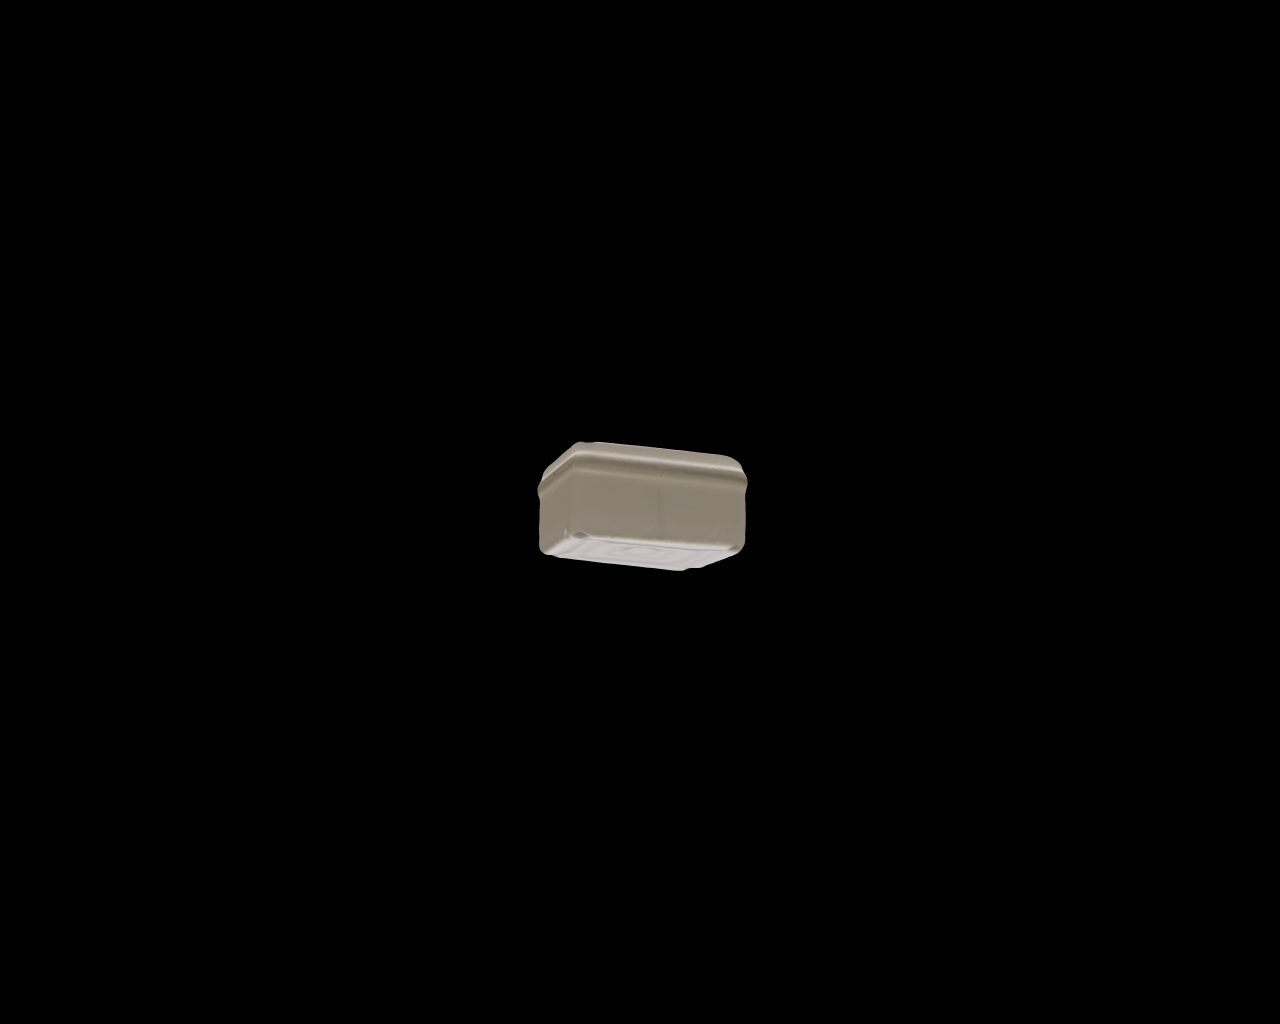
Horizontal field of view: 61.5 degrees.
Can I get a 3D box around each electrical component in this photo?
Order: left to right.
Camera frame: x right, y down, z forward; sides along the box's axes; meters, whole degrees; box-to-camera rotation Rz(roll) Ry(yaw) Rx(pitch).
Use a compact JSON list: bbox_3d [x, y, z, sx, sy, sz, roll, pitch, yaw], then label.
[{"bbox_3d":[0.001,-0.003,0.650,0.113,0.057,0.078,6,-15,-22],"label":"electrical component"}]
